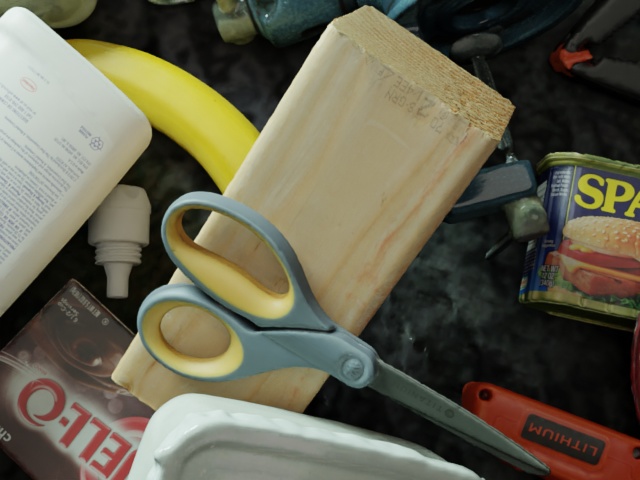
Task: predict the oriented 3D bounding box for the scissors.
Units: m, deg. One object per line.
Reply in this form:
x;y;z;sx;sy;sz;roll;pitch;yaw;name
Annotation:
-0.002;0.063;0.481;0.202;0.016;0.096;44;114;-1;scissors

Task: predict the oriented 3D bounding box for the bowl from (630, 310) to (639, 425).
0.243;0.062;0.556;0.161;0.055;0.162;-2;96;-23;bowl

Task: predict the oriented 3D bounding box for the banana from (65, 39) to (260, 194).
-0.079;-0.058;0.604;0.069;0.037;0.198;-44;84;-10;banana

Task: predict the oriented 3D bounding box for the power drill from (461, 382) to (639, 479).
0.083;0.174;0.560;0.184;0.057;0.187;20;81;1;power drill

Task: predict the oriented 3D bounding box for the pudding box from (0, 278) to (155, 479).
-0.122;0.091;0.572;0.113;0.039;0.090;42;80;5;pudding box

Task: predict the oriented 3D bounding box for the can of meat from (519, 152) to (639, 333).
0.166;0.005;0.595;0.102;0.057;0.084;12;81;-1;can of meat

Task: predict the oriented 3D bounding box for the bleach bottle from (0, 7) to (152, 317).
-0.201;0.007;0.533;0.102;0.068;0.250;42;76;-5;bleach bottle

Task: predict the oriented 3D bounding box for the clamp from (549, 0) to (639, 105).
0.239;-0.140;0.627;0.210;0.036;0.164;-8;94;-2;clamp

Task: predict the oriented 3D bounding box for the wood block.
-0.004;0.000;0.520;0.090;0.090;0.206;35;113;2;wood block
